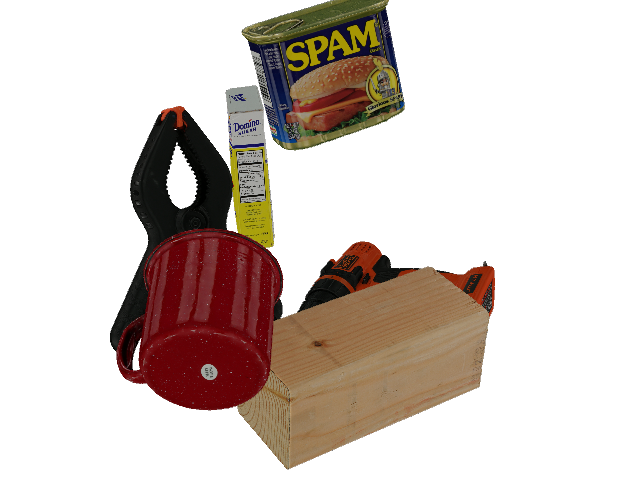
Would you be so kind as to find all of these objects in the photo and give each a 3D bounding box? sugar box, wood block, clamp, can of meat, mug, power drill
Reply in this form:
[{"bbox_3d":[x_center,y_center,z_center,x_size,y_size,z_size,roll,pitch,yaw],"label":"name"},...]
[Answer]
[{"bbox_3d":[-0.085,-0.086,1.270,0.048,0.176,0.093,-8,26,-4],"label":"sugar box"},{"bbox_3d":[0.037,0.106,0.939,0.205,0.090,0.091,-17,37,-28],"label":"wood block"},{"bbox_3d":[-0.107,-0.011,0.934,0.164,0.210,0.036,-2,1,-33],"label":"clamp"},{"bbox_3d":[0.005,-0.119,0.751,0.102,0.084,0.057,-20,23,-15],"label":"can of meat"},{"bbox_3d":[-0.082,0.057,0.683,0.117,0.081,0.093,-20,-50,18],"label":"mug"},{"bbox_3d":[0.081,0.064,1.135,0.188,0.057,0.184,9,31,21],"label":"power drill"}]
